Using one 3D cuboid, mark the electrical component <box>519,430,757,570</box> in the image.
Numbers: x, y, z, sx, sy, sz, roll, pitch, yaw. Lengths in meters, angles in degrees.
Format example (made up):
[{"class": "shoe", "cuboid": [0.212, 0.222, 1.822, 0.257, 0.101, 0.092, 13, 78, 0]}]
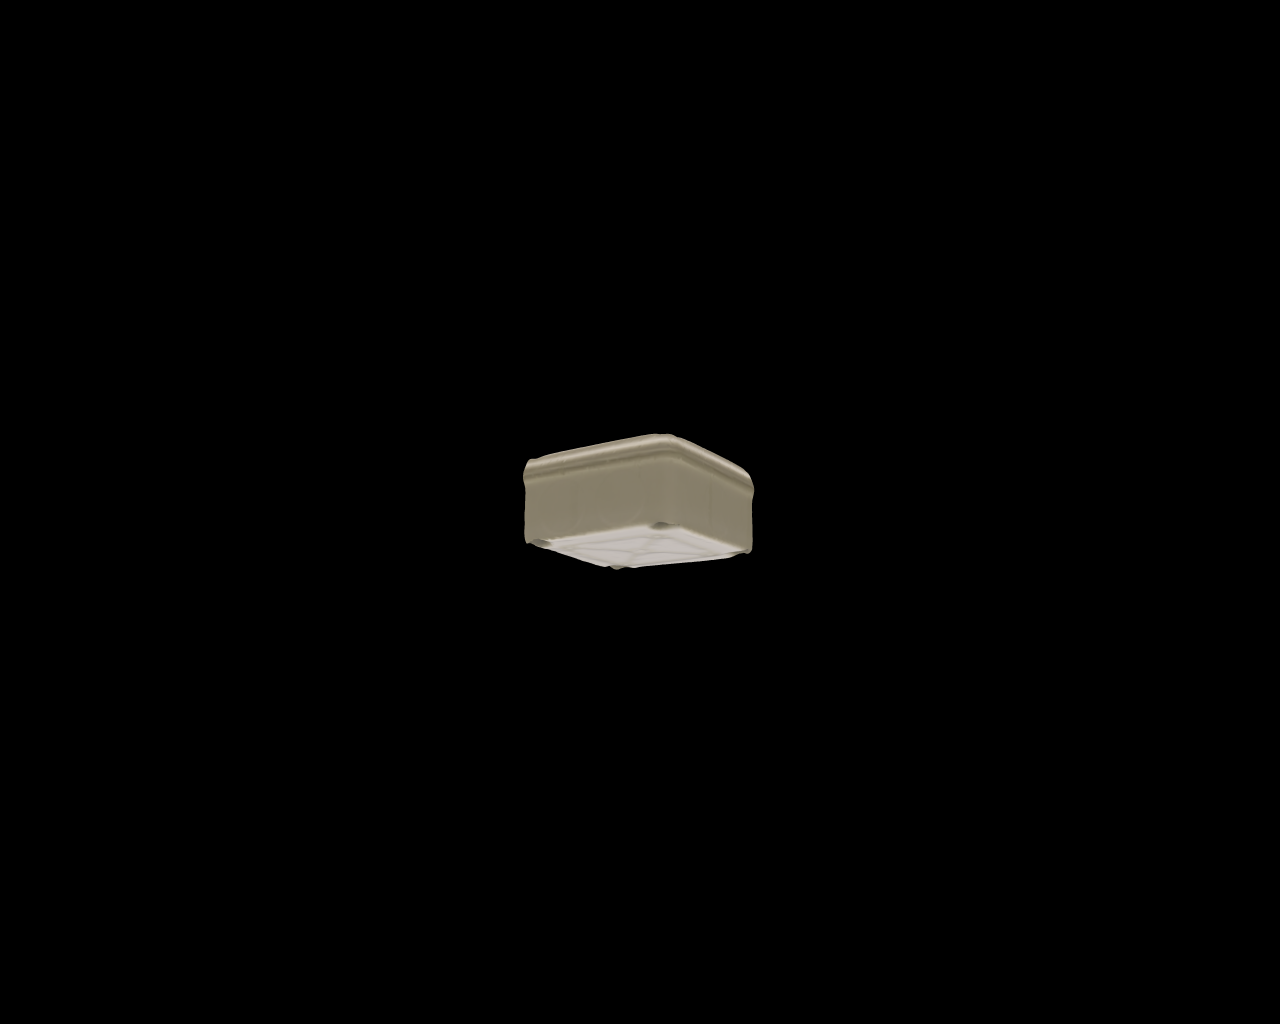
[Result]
[{"class": "electrical component", "cuboid": [0.001, -0.003, 0.650, 0.108, 0.056, 0.108, -8, -16, 31]}]
